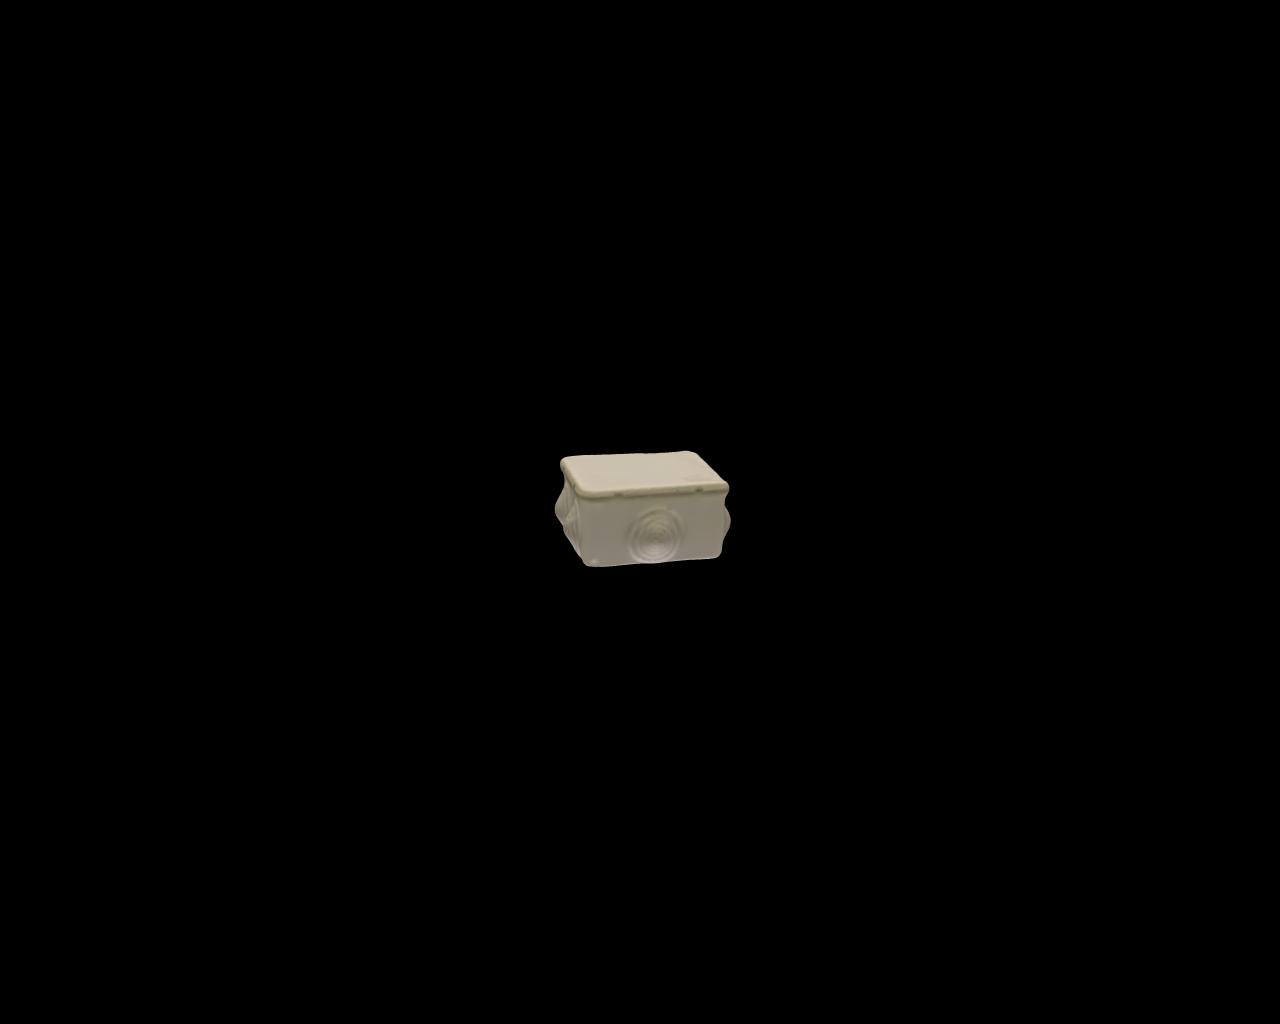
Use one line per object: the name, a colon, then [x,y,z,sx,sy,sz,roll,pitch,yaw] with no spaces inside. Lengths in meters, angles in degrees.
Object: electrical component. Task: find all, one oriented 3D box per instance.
electrical component: [0.001,-0.003,0.650,0.100,0.048,0.100,-3,16,-11]
